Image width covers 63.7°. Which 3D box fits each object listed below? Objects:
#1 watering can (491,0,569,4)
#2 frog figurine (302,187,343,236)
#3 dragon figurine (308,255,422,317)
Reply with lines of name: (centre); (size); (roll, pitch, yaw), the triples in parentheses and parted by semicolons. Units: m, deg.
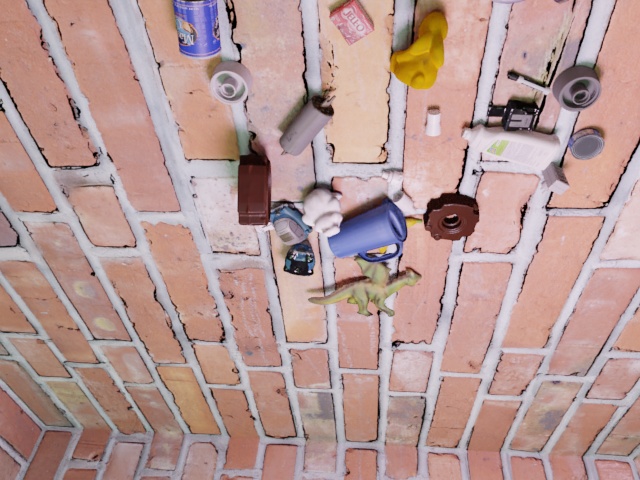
watering can: (0.474, -0.621, 1.022); (0.224, 0.106, 0.340); (18, 133, -14)
frog figurine: (0.005, -0.080, 1.581); (0.136, 0.163, 0.120); (-21, 128, 25)
dragon figurine: (0.162, 0.152, 1.864); (0.410, 0.125, 0.238); (3, 117, 1)
